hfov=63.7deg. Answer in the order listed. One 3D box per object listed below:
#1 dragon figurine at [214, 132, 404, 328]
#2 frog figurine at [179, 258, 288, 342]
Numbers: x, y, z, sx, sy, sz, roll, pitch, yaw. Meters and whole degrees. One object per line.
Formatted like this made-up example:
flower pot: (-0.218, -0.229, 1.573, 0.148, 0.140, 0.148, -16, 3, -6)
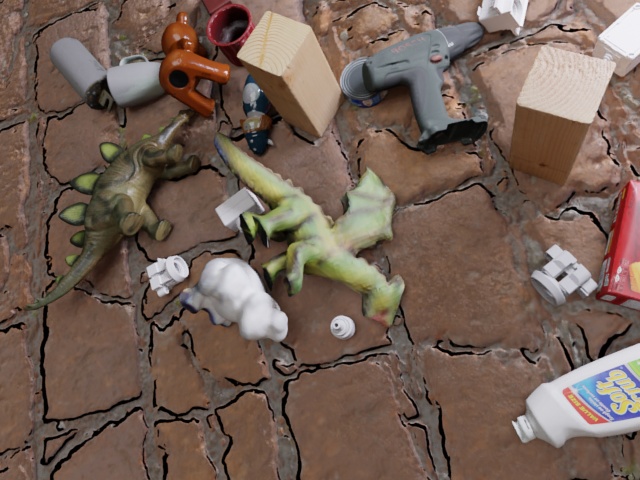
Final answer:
dragon figurine: (0.003, -0.042, 0.833, 0.244, 0.415, 0.120, -19, -18, -17)
frog figurine: (-0.114, 0.091, 0.798, 0.159, 0.135, 0.125, 0, 42, 35)
